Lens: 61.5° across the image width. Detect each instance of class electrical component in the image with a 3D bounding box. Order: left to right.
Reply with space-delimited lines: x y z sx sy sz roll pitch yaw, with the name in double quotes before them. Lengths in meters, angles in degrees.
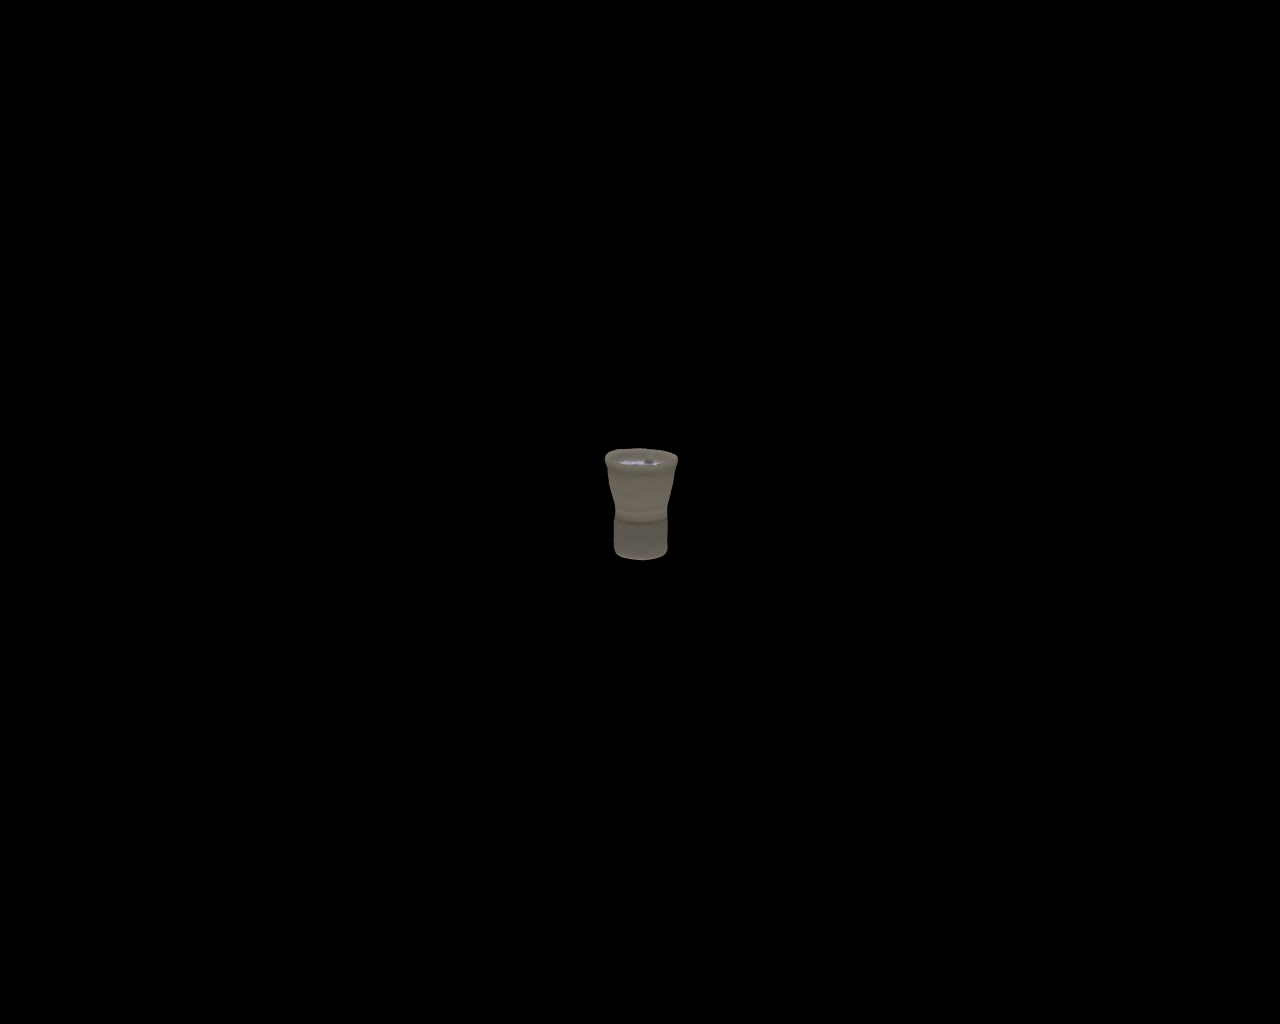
"electrical component" 0.001 -0.003 0.650 0.044 0.065 0.044 0 16 0
